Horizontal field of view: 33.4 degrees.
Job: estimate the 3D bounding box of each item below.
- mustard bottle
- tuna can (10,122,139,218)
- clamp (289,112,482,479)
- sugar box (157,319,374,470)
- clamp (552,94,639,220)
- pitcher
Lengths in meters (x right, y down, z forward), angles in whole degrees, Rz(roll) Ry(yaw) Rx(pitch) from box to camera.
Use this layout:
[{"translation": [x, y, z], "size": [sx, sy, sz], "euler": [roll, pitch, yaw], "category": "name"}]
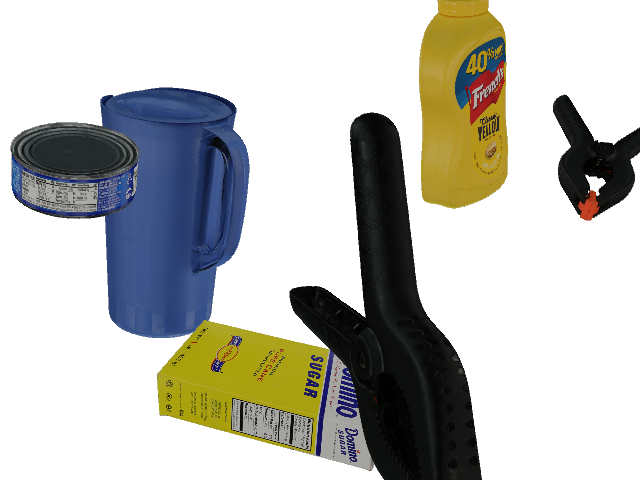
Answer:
[{"translation": [0.120, -0.130, 0.894], "size": [0.058, 0.192, 0.096], "euler": [17, 33, 38], "category": "mustard bottle"}, {"translation": [-0.168, -0.048, 0.731], "size": [0.086, 0.034, 0.086], "euler": [7, 29, -4], "category": "tuna can"}, {"translation": [0.037, 0.050, 0.549], "size": [0.036, 0.165, 0.210], "euler": [-6, 47, -21], "category": "clamp"}, {"translation": [-0.029, 0.117, 0.836], "size": [0.176, 0.048, 0.093], "euler": [9, 28, 16], "category": "sugar box"}, {"translation": [0.288, -0.093, 1.138], "size": [0.120, 0.039, 0.171], "euler": [18, 47, 19], "category": "clamp"}, {"translation": [-0.151, -0.025, 1.080], "size": [0.145, 0.243, 0.149], "euler": [3, 22, -7], "category": "pitcher"}]
